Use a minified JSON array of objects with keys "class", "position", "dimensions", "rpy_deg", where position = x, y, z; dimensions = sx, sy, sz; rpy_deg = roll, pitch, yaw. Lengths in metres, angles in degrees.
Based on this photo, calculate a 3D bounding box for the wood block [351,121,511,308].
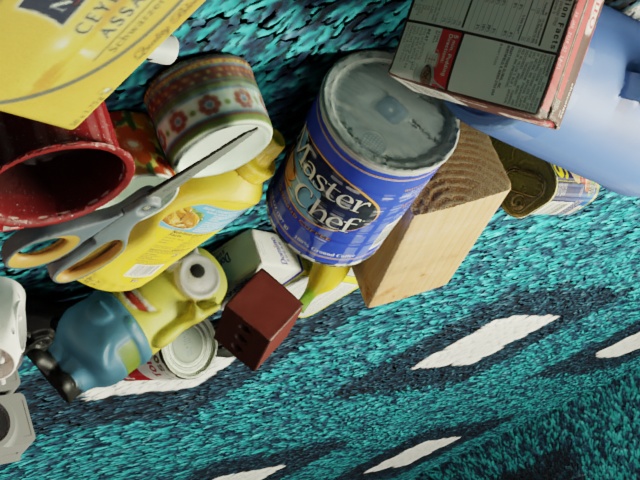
[{"class":"wood block","position":[0.085,-0.026,0.949],"dimensions":[0.090,0.091,0.206],"rpy_deg":[-16,159,-15]}]

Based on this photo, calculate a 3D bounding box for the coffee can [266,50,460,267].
[{"class":"coffee can","position":[0.028,-0.057,0.789],"dimensions":[0.102,0.103,0.140],"rpy_deg":[-11,156,-26]}]

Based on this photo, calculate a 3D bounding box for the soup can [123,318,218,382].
[{"class":"soup can","position":[-0.154,0.101,1.021],"dimensions":[0.068,0.068,0.102],"rpy_deg":[-1,175,-43]}]

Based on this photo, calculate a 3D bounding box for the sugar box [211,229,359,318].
[{"class":"sugar box","position":[-0.041,0.036,1.049],"dimensions":[0.093,0.048,0.175],"rpy_deg":[-32,154,27]}]

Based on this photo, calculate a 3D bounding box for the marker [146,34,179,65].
[{"class":"marker","position":[-0.133,-0.117,0.605],"dimensions":[0.120,0.020,0.020],"rpy_deg":[2,150,-46]}]

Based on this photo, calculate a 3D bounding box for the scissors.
[{"class":"scissors","position":[-0.134,-0.022,0.694],"dimensions":[0.096,0.016,0.202],"rpy_deg":[0,152,-45]}]

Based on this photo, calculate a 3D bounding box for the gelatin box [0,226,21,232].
[{"class":"gelatin box","position":[-0.237,-0.031,0.709],"dimensions":[0.089,0.030,0.073],"rpy_deg":[-10,156,-27]}]

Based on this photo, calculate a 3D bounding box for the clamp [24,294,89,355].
[{"class":"clamp","position":[-0.244,0.073,0.957],"dimensions":[0.120,0.039,0.171],"rpy_deg":[-45,149,21]}]

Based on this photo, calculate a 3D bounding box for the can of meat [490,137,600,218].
[{"class":"can of meat","position":[0.187,-0.070,0.923],"dimensions":[0.083,0.102,0.058],"rpy_deg":[0,152,-49]}]

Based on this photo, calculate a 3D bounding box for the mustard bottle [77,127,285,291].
[{"class":"mustard bottle","position":[-0.101,-0.028,0.807],"dimensions":[0.192,0.058,0.096],"rpy_deg":[-32,161,28]}]

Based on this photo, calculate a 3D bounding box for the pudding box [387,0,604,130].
[{"class":"pudding box","position":[0.105,-0.125,0.643],"dimensions":[0.039,0.114,0.090],"rpy_deg":[13,97,-56]}]

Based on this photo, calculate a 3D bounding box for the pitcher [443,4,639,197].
[{"class":"pitcher","position":[0.201,-0.111,0.781],"dimensions":[0.149,0.145,0.242],"rpy_deg":[-35,153,32]}]

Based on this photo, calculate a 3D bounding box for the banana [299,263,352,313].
[{"class":"banana","position":[0.005,-0.008,0.947],"dimensions":[0.069,0.037,0.198],"rpy_deg":[-46,152,-29]}]

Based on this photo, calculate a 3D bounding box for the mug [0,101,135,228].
[{"class":"mug","position":[-0.172,-0.064,0.610],"dimensions":[0.117,0.081,0.093],"rpy_deg":[-3,153,-42]}]

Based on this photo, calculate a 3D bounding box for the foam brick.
[{"class":"foam brick","position":[-0.056,0.074,0.970],"dimensions":[0.051,0.053,0.078],"rpy_deg":[-45,170,-30]}]

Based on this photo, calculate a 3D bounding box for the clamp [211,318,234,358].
[{"class":"clamp","position":[-0.123,0.111,1.136],"dimensions":[0.164,0.036,0.210],"rpy_deg":[-9,169,-35]}]
